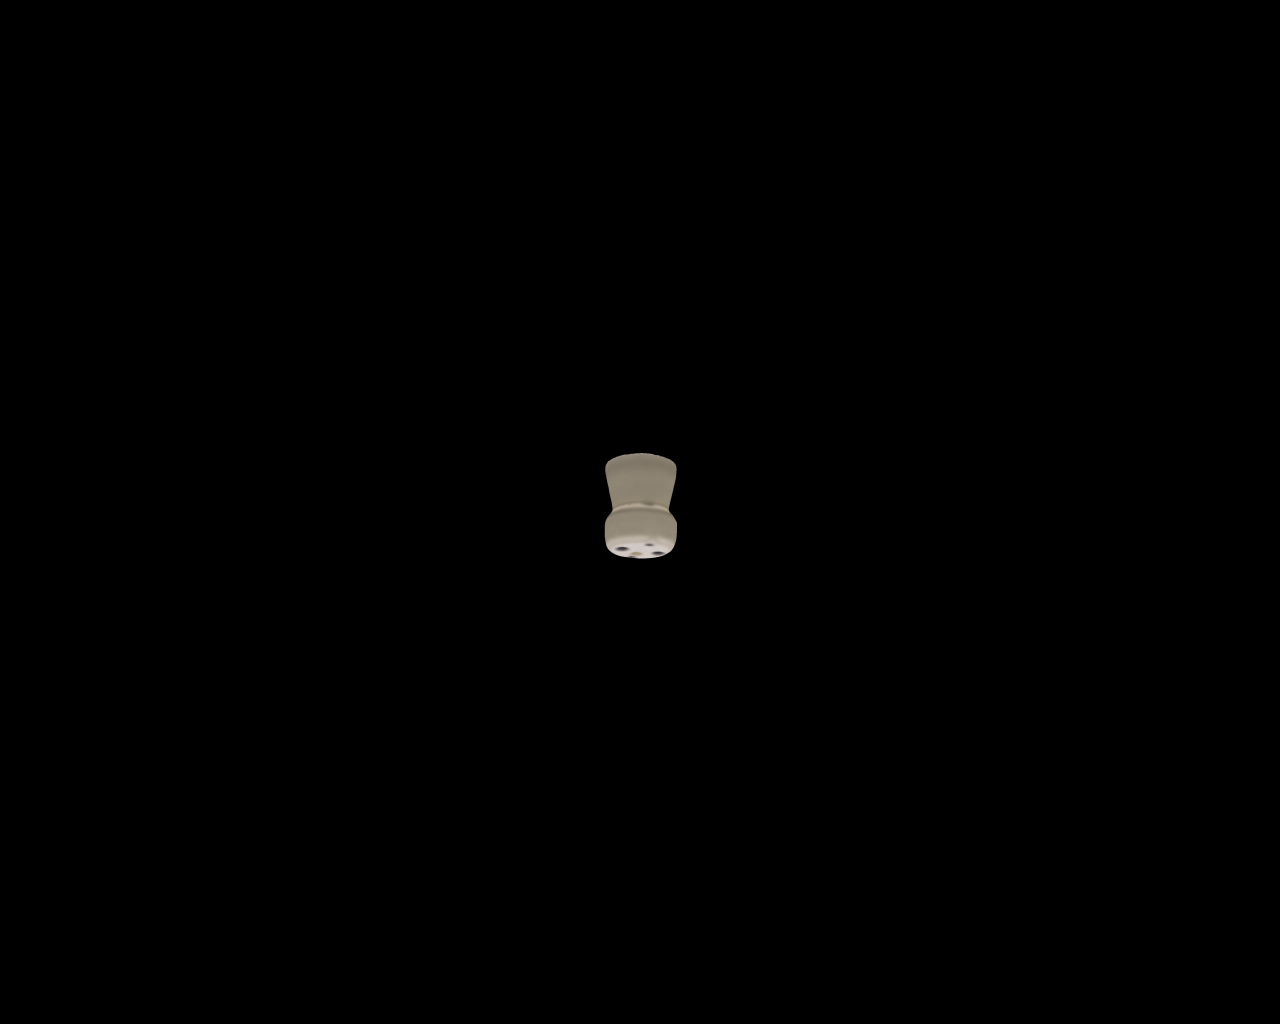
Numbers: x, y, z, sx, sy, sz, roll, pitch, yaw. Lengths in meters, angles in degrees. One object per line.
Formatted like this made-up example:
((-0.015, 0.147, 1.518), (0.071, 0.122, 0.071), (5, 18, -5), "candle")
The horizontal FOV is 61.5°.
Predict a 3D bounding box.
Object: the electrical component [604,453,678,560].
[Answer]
((0.001, -0.003, 0.650), (0.045, 0.055, 0.044), (0, -18, 0), "electrical component")
